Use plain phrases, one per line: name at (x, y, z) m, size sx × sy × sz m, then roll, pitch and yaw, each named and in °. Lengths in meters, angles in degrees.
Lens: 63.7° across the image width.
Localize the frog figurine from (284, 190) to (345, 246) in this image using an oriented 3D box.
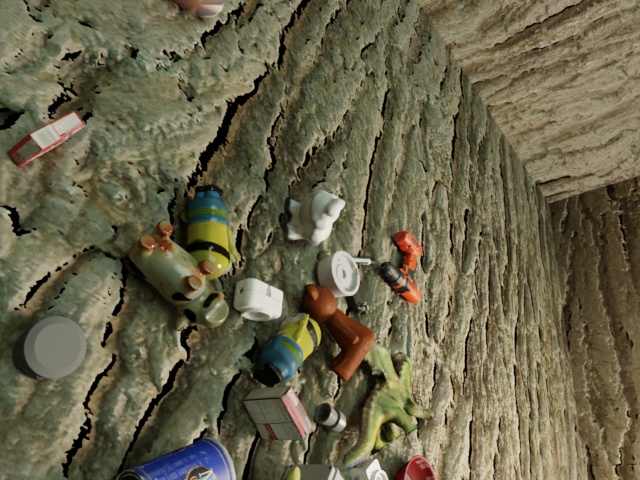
frog figurine at (0.004, -0.059, 1.178) m, size 0.121 × 0.158 × 0.141 m, roll 48°, pitch 41°, yaw -29°

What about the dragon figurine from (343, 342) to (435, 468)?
dragon figurine at (0.135, 0.355, 1.214) m, size 0.410 × 0.120 × 0.246 m, roll 6°, pitch 55°, yaw -55°

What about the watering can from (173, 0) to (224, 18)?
watering can at (-0.306, -0.623, 1.104) m, size 0.345 × 0.103 × 0.228 m, roll 18°, pitch 61°, yaw -48°
